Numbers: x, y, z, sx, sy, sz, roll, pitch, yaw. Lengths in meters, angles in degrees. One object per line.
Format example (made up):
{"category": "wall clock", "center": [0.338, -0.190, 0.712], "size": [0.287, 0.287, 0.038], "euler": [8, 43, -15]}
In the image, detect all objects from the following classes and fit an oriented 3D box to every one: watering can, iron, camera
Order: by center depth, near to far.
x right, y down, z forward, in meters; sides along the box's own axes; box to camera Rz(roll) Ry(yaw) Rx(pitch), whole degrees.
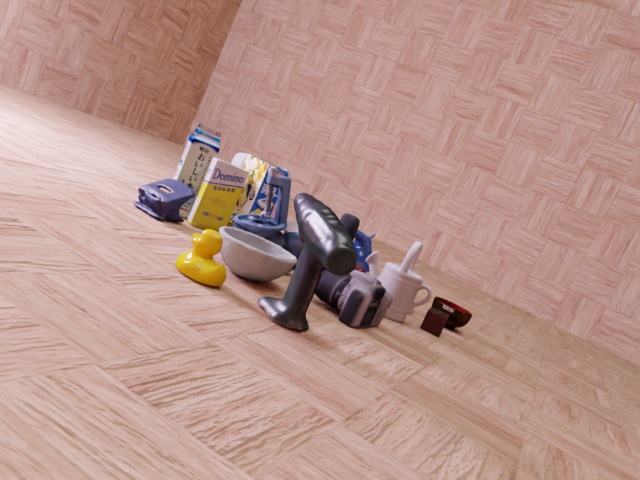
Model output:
{"category": "camera", "center": [0.067, 0.109, 1.195], "size": [0.136, 0.101, 0.144], "euler": [28, 8, 28]}
{"category": "watering can", "center": [0.190, 0.088, 1.383], "size": [0.173, 0.194, 0.101], "euler": [24, 7, -4]}
{"category": "iron", "center": [0.062, 0.017, 1.706], "size": [0.259, 0.141, 0.118], "euler": [18, 9, -42]}

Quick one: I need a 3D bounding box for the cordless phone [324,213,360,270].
{"category": "cordless phone", "center": [0.013, 0.005, 1.446], "size": [0.147, 0.185, 0.094], "euler": [25, 7, 6]}

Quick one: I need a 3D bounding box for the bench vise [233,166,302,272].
{"category": "bench vise", "center": [-0.102, -0.048, 1.313], "size": [0.208, 0.220, 0.121], "euler": [17, 10, -44]}

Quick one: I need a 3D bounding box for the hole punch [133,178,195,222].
{"category": "hole punch", "center": [-0.365, -0.099, 1.347], "size": [0.108, 0.091, 0.101], "euler": [28, 8, 28]}

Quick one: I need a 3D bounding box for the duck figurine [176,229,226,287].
{"category": "duck figurine", "center": [-0.196, 0.026, 0.996], "size": [0.104, 0.086, 0.078], "euler": [29, 8, 36]}

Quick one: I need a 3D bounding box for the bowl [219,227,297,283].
{"category": "bowl", "center": [-0.136, 0.039, 1.148], "size": [0.167, 0.075, 0.167], "euler": [24, 7, -3]}

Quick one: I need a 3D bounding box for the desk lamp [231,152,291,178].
{"category": "desk lamp", "center": [-0.188, -0.134, 1.702], "size": [0.203, 0.213, 0.118], "euler": [26, 7, 14]}

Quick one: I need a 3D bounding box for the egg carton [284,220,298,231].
{"category": "egg carton", "center": [-0.063, -0.009, 1.776], "size": [0.150, 0.069, 0.107], "euler": [27, 7, 22]}

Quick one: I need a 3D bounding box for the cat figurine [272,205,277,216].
{"category": "cat figurine", "center": [-0.127, -0.037, 1.568], "size": [0.067, 0.118, 0.128], "euler": [25, 7, 6]}

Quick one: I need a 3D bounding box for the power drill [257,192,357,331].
{"category": "power drill", "center": [-0.026, 0.037, 0.976], "size": [0.076, 0.208, 0.228], "euler": [20, 8, -31]}
